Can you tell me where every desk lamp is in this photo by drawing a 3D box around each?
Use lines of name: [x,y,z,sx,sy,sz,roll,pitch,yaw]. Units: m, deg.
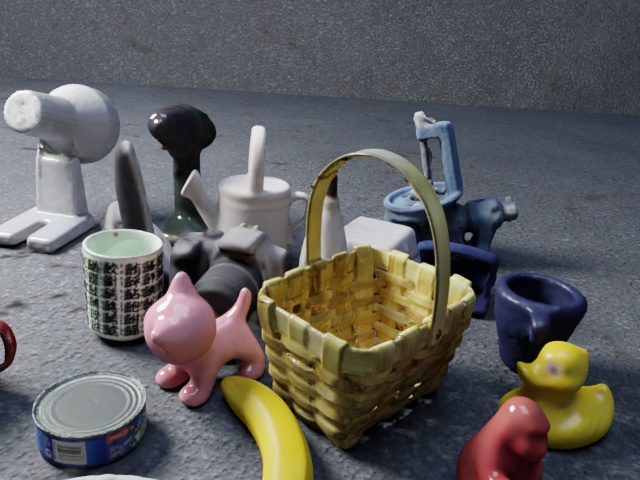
desk lamp: [-0.387,-0.118,0.845,0.118,0.214,0.203,7,22,5]

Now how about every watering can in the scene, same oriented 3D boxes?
watering can: [-0.098,-0.059,0.787,0.173,0.194,0.100,-6,24,-26]

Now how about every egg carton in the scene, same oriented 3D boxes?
egg carton: [0.072,0.019,0.798,0.107,0.069,0.151,14,23,22]

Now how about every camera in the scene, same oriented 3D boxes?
camera: [-0.113,0.042,0.655,0.143,0.101,0.137,9,22,9]

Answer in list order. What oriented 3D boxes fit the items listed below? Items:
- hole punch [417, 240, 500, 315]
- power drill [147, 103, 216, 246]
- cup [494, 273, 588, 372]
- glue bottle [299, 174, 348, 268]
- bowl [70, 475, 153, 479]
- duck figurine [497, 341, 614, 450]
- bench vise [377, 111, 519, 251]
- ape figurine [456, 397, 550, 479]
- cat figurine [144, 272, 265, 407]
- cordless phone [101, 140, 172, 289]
hole punch: [0.178,0.034,0.755,0.108,0.091,0.101,11,22,16]
power drill: [-0.203,-0.102,0.853,0.075,0.208,0.229,5,21,-1]
cup: [0.222,0.098,0.598,0.091,0.095,0.118,11,22,15]
glue bottle: [0.006,0.002,0.684,0.037,0.173,0.077,-9,26,-32]
bowl: [-0.119,0.203,0.281,0.167,0.075,0.167,5,21,-2]
duck figurine: [0.219,0.133,0.520,0.104,0.086,0.077,2,22,-8]
bench vise: [0.194,-0.082,0.878,0.208,0.220,0.121,0,22,-14]
ape figurine: [0.144,0.160,0.426,0.078,0.092,0.075,-13,28,-38]
cat figurine: [-0.110,0.084,0.527,0.067,0.118,0.128,22,27,37]
cordless phone: [-0.230,-0.040,0.721,0.094,0.185,0.147,-3,23,-20]
